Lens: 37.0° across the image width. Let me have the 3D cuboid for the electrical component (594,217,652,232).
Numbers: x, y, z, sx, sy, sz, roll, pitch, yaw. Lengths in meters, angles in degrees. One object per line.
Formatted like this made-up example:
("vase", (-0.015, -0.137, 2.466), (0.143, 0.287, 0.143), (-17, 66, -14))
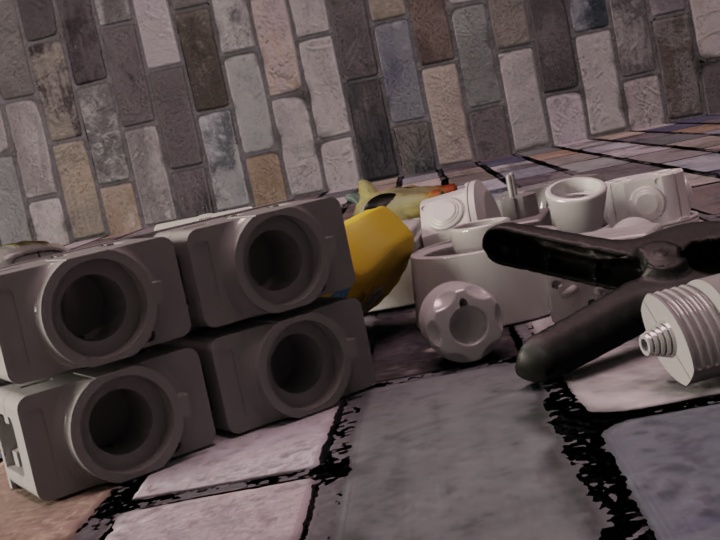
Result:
("electrical component", (0.165, -0.007, 0.688), (0.045, 0.045, 0.055), (-4, 11, 46))

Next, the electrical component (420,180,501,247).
("electrical component", (0.082, -0.026, 0.834), (0.051, 0.080, 0.080), (-15, 6, 19))

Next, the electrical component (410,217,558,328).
("electrical component", (0.085, -0.002, 0.712), (0.108, 0.060, 0.108), (-11, 7, 1))

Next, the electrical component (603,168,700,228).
("electrical component", (0.244, -0.055, 0.912), (0.080, 0.051, 0.080), (-11, 7, 1))

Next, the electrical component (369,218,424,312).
("electrical component", (0.000, 0.000, 0.850), (0.109, 0.056, 0.108), (-10, 7, 10))

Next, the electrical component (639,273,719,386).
("electrical component", (0.160, 0.023, 0.468), (0.081, 0.043, 0.043), (-13, 7, -12))

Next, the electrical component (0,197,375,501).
("electrical component", (-0.088, 0.033, 0.540), (0.186, 0.105, 0.060), (-16, 9, -32))

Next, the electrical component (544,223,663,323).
("electrical component", (0.138, 0.006, 0.621), (0.066, 0.047, 0.077), (-8, 8, 29))

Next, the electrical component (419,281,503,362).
("electrical component", (0.054, 0.027, 0.604), (0.043, 0.043, 0.062), (-12, 6, -7))

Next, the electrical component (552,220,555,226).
("electrical component", (0.191, -0.045, 0.965), (0.044, 0.044, 0.065), (-10, 12, 10))

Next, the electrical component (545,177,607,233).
("electrical component", (0.161, -0.030, 0.789), (0.044, 0.065, 0.044), (-9, 25, 4))

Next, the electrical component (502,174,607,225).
("electrical component", (0.192, -0.060, 1.037), (0.089, 0.050, 0.056), (-14, 7, -15))

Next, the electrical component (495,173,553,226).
("electrical component", (0.133, -0.044, 0.905), (0.047, 0.075, 0.083), (-9, 7, 16))

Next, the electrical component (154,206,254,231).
("electrical component", (-0.112, 0.003, 0.832), (0.100, 0.099, 0.048), (-10, -25, 11))
